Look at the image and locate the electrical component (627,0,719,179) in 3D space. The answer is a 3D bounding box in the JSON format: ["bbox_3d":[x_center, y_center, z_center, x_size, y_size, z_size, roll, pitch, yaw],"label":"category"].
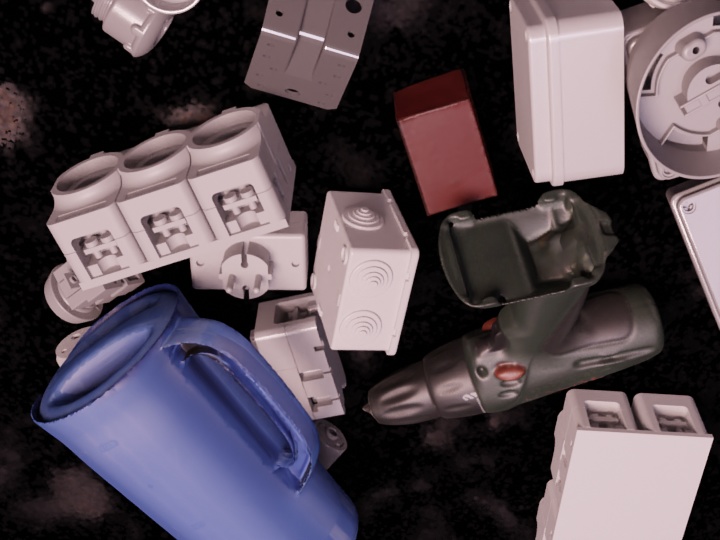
[{"bbox_3d":[0.208,-0.110,0.640,0.099,0.064,0.099,0,122,0],"label":"electrical component"}]

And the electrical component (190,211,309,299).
[{"bbox_3d":[-0.080,-0.005,0.769,0.083,0.075,0.047,0,122,0],"label":"electrical component"}]

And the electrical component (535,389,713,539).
[{"bbox_3d":[0.212,0.188,0.895,0.105,0.060,0.186,4,122,-2],"label":"electrical component"}]

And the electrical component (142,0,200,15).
[{"bbox_3d":[-0.097,-0.199,0.648,0.079,0.077,0.043,-37,114,21],"label":"electrical component"}]

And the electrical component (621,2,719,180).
[{"bbox_3d":[0.230,-0.128,0.702,0.109,0.056,0.108,-17,120,11],"label":"electrical component"}]

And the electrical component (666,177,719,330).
[{"bbox_3d":[0.284,-0.024,0.748,0.109,0.056,0.108,-22,97,13],"label":"electrical component"}]

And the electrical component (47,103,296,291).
[{"bbox_3d":[-0.126,-0.055,0.730,0.150,0.089,0.061,-17,120,10],"label":"electrical component"}]

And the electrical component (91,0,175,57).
[{"bbox_3d":[-0.152,-0.170,0.687,0.062,0.048,0.048,34,116,-9],"label":"electrical component"}]

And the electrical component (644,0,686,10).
[{"bbox_3d":[0.192,-0.193,0.661,0.078,0.057,0.058,-24,118,15],"label":"electrical component"}]

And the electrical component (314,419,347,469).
[{"bbox_3d":[-0.042,0.155,0.888,0.044,0.044,0.065,34,112,-19],"label":"electrical component"}]

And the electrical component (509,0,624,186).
[{"bbox_3d":[0.133,-0.120,0.695,0.057,0.078,0.113,-8,121,2],"label":"electrical component"}]

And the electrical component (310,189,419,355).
[{"bbox_3d":[0.000,0.000,0.759,0.048,0.099,0.099,2,123,-16],"label":"electrical component"}]

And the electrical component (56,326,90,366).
[{"bbox_3d":[-0.207,0.078,0.839,0.045,0.045,0.055,-15,120,9],"label":"electrical component"}]

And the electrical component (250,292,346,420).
[{"bbox_3d":[-0.049,0.069,0.829,0.056,0.050,0.089,-12,121,7],"label":"electrical component"}]

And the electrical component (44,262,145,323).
[{"bbox_3d":[-0.199,0.009,0.791,0.055,0.066,0.048,-33,81,28],"label":"electrical component"}]
